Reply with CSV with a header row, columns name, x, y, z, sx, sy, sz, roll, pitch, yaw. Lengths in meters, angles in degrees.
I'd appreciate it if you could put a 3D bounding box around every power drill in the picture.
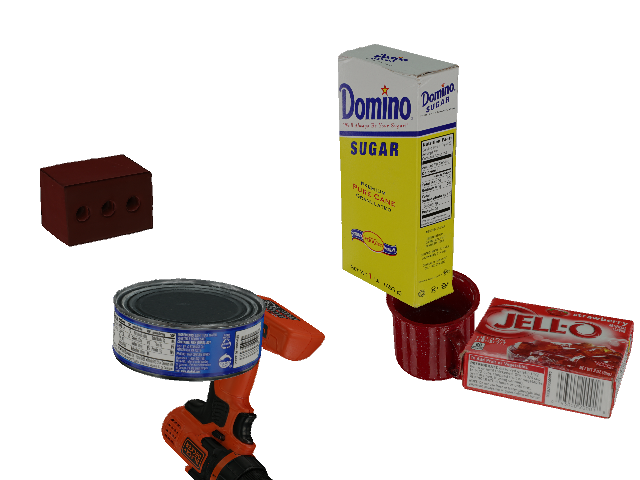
name,x,y,z,sx,sy,sz,roll,pitch,yaw
power drill,-0.066,0.157,1.012,0.057,0.188,0.185,14,12,-47

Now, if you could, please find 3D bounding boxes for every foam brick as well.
name,x,y,z,sx,sy,sz,roll,pitch,yaw
foam brick,-0.184,-0.034,0.876,0.078,0.053,0.051,-14,30,-32

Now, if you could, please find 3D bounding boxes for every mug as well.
name,x,y,z,sx,sy,sz,roll,pitch,yaw
mug,0.120,0.093,1.071,0.093,0.081,0.117,-19,38,-17

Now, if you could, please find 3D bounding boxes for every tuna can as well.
name,x,y,z,sx,sy,sz,roll,pitch,yaw
tuna can,-0.075,0.050,0.606,0.086,0.034,0.086,5,14,-1

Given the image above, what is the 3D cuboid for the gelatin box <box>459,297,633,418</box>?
name,x,y,z,sx,sy,sz,roll,pitch,yaw
gelatin box,0.135,0.067,0.636,0.089,0.030,0.073,10,26,21

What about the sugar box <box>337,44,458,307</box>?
name,x,y,z,sx,sy,sz,roll,pitch,yaw
sugar box,0.055,-0.049,0.787,0.048,0.176,0.093,-20,28,-31
